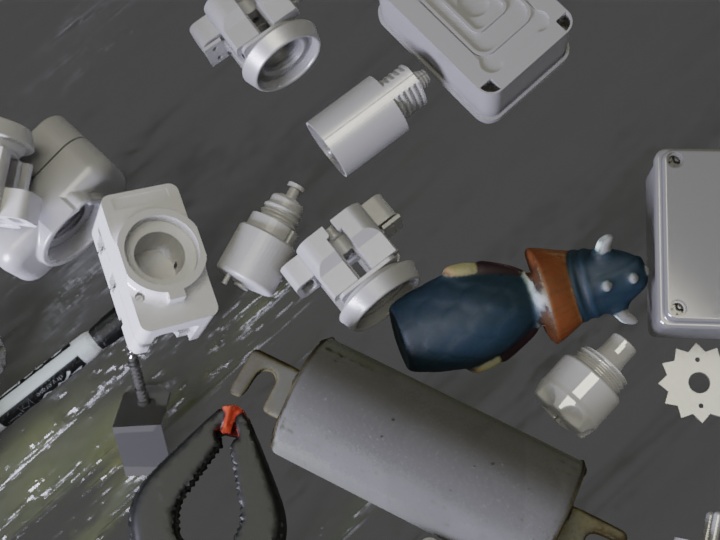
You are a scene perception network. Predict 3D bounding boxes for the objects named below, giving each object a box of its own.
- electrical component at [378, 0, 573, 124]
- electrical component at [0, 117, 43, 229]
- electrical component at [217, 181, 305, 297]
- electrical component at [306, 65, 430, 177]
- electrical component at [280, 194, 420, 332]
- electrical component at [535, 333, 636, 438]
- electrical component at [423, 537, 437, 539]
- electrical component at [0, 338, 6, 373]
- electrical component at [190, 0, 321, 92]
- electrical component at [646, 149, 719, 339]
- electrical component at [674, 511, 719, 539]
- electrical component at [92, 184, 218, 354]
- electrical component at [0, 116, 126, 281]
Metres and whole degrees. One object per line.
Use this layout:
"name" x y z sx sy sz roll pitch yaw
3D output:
"electrical component" 0.073 -0.159 0.691 0.078 0.057 0.113 -42 77 -5
"electrical component" -0.227 -0.060 0.639 0.078 0.058 0.057 7 81 7
"electrical component" -0.058 -0.020 0.680 0.040 0.040 0.078 27 81 10
"electrical component" 0.011 -0.101 0.691 0.081 0.043 0.043 -37 77 -4
"electrical component" 0.000 0.000 0.662 0.078 0.058 0.057 -38 74 -4
"electrical component" 0.138 0.065 0.641 0.043 0.043 0.062 43 83 13
"electrical component" -0.004 0.239 0.566 0.186 0.060 0.105 -31 55 -17
"electrical component" -0.260 0.058 0.684 0.061 0.035 0.035 -16 76 4
"electrical component" -0.063 -0.154 0.703 0.078 0.058 0.057 -36 74 -4
"electrical component" 0.230 -0.014 0.644 0.109 0.056 0.108 1 77 6
"electrical component" 0.189 0.172 0.594 0.043 0.077 0.079 14 78 8
"electrical component" -0.127 -0.002 0.666 0.050 0.055 0.089 -14 75 -25
"electrical component" -0.201 -0.043 0.691 0.059 0.053 0.095 42 84 12
